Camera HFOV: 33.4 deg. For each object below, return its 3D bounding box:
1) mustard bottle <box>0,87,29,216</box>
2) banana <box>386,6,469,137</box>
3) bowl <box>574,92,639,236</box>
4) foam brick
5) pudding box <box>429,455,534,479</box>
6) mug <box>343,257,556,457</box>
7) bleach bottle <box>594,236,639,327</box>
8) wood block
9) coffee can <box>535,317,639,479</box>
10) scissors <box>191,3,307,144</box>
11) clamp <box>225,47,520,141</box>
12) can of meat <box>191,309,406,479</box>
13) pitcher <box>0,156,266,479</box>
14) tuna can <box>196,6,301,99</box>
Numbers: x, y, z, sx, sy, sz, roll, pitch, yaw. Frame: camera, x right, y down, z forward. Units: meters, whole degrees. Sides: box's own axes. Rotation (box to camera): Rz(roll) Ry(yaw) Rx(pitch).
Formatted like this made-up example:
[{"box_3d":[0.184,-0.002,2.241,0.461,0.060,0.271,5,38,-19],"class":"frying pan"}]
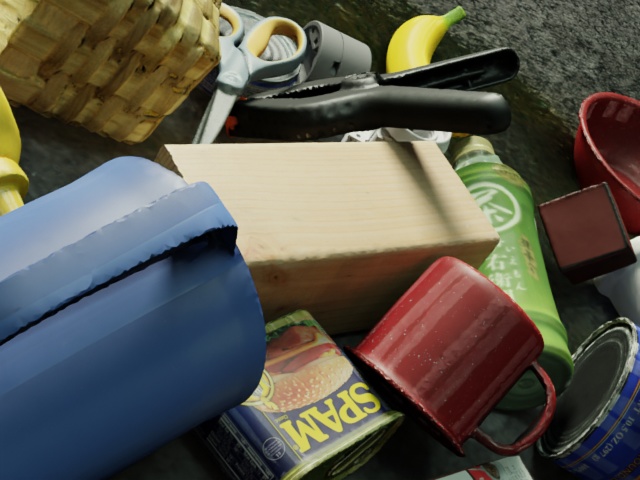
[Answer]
[{"box_3d":[-0.213,-0.075,0.574,0.058,0.096,0.192,-19,63,-46],"class":"mustard bottle"},{"box_3d":[0.087,-0.140,0.881,0.037,0.070,0.197,56,25,-34],"class":"banana"},{"box_3d":[0.279,-0.054,0.936,0.162,0.055,0.162,20,42,-19],"class":"bowl"},{"box_3d":[0.195,-0.003,0.772,0.078,0.053,0.051,26,46,-69],"class":"foam brick"},{"box_3d":[0.086,0.173,0.583,0.113,0.039,0.090,-7,56,-37],"class":"pudding box"},{"box_3d":[0.082,0.071,0.611,0.117,0.093,0.081,40,82,22],"class":"mug"},{"box_3d":[0.300,0.114,0.777,0.102,0.068,0.251,1,52,-31],"class":"bleach bottle"},{"box_3d":[-0.004,0.001,0.650,0.205,0.090,0.091,-5,54,-38],"class":"wood block"},{"box_3d":[0.224,0.128,0.674,0.140,0.103,0.102,32,39,-4],"class":"coffee can"},{"box_3d":[-0.074,-0.114,0.711,0.096,0.016,0.201,29,38,10],"class":"scissors"},{"box_3d":[0.034,-0.091,0.713,0.210,0.036,0.164,-7,18,8],"class":"clamp"},{"box_3d":[-0.018,0.093,0.576,0.101,0.058,0.084,-20,61,-46],"class":"can of meat"},{"box_3d":[-0.144,0.060,0.436,0.145,0.149,0.242,20,36,38],"class":"pitcher"},{"box_3d":[-0.058,-0.135,0.795,0.086,0.034,0.086,19,41,-18],"class":"tuna can"}]
